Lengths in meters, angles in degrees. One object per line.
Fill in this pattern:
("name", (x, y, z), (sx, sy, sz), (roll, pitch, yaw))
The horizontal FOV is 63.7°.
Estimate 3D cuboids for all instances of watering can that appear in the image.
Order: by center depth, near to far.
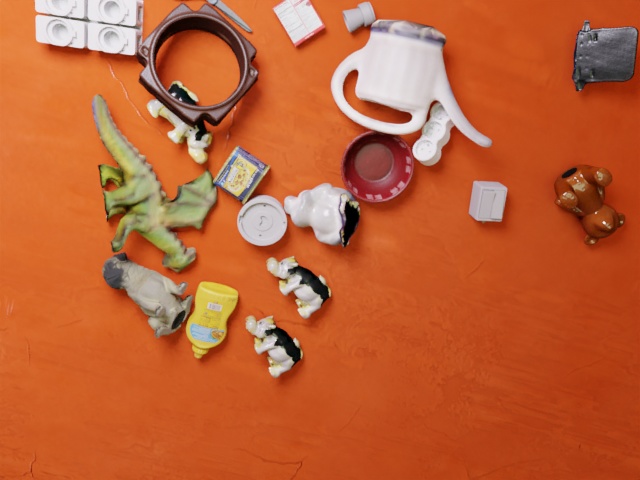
("watering can", (0.199, -0.318, 1.042), (0.348, 0.105, 0.222), (15, 104, 7))

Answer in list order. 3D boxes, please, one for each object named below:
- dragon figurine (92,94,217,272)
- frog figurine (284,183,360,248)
("dragon figurine", (-0.348, -0.107, 1.119), (0.243, 0.124, 0.404), (-6, 112, -20))
("frog figurine", (0.004, -0.058, 1.153), (0.160, 0.125, 0.135), (9, 123, 32))
